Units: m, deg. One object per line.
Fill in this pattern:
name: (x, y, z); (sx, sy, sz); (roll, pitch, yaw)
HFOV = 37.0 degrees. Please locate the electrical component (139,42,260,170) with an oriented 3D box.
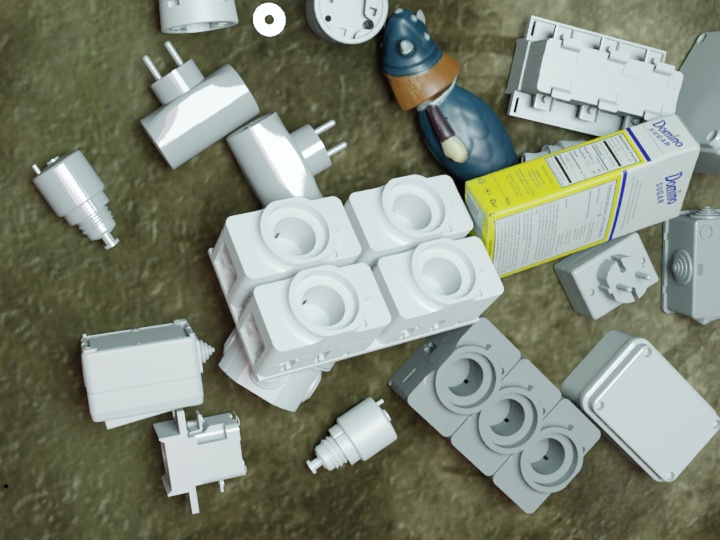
electrical component: (-0.126, -0.126, 0.781); (0.077, 0.043, 0.079); (-35, 105, -7)

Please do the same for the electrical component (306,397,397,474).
electrical component: (-0.007, 0.135, 0.854); (0.078, 0.040, 0.040); (-34, 105, -7)

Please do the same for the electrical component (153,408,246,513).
electrical component: (-0.122, 0.139, 0.825); (0.064, 0.042, 0.081); (-10, 102, -17)

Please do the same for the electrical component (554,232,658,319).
electrical component: (0.208, 0.005, 0.873); (0.066, 0.077, 0.047); (-31, 105, -9)

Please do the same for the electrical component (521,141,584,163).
electrical component: (0.161, -0.088, 0.868); (0.061, 0.035, 0.035); (1, 98, -13)

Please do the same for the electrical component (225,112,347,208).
electrical component: (-0.048, -0.084, 0.809); (0.079, 0.043, 0.077); (-31, 104, -8)

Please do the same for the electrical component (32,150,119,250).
electrical component: (-0.201, -0.050, 0.775); (0.040, 0.040, 0.078); (-35, 105, -8)

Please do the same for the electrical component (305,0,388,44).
electrical component: (-0.012, -0.195, 0.799); (0.055, 0.047, 0.055); (-2, 99, -14)

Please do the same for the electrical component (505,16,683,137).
electrical component: (0.186, -0.148, 0.850); (0.121, 0.063, 0.078); (11, 95, -16)

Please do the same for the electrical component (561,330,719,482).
electrical component: (0.238, 0.115, 0.907); (0.113, 0.057, 0.078); (44, 86, -17)

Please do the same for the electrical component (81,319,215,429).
electrical component: (-0.154, 0.076, 0.795); (0.096, 0.062, 0.061); (-8, 100, -13)

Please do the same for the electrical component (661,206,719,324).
electrical component: (0.308, -0.006, 0.912); (0.100, 0.048, 0.099); (-4, 99, -14)

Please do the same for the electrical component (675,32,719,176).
electrical component: (0.297, -0.133, 0.859); (0.056, 0.109, 0.108); (31, 90, -20)

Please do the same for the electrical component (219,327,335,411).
electrical component: (-0.063, 0.065, 0.809); (0.080, 0.080, 0.051); (31, 94, -17)

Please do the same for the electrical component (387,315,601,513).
electrical component: (0.111, 0.113, 0.871); (0.150, 0.062, 0.089); (44, 86, -17)

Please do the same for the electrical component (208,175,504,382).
electrical component: (0.000, 0.000, 0.778); (0.186, 0.060, 0.105); (-13, 69, -27)

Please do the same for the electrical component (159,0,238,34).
electrical component: (-0.118, -0.197, 0.768); (0.055, 0.055, 0.047); (-9, 97, -13)
